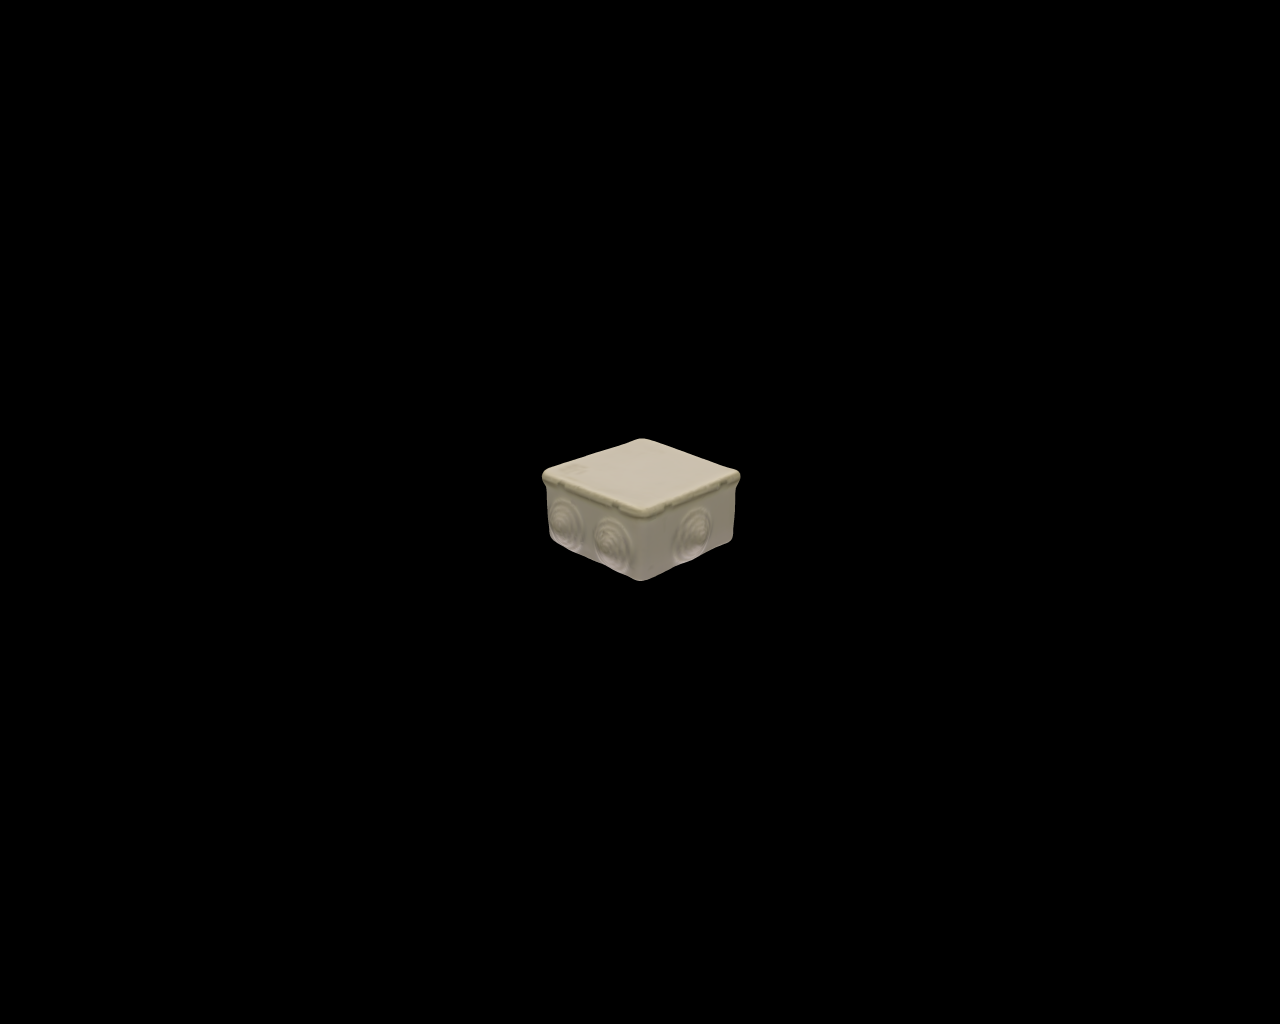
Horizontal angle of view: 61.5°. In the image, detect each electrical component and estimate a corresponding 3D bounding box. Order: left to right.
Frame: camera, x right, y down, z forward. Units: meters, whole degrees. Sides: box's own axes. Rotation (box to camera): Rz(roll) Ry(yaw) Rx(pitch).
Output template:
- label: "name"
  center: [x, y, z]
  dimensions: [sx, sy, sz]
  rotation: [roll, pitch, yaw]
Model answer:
- label: "electrical component"
  center: [0.001, -0.003, 0.650]
  dimensions: [0.100, 0.048, 0.100]
  rotation: [-22, 32, -40]
